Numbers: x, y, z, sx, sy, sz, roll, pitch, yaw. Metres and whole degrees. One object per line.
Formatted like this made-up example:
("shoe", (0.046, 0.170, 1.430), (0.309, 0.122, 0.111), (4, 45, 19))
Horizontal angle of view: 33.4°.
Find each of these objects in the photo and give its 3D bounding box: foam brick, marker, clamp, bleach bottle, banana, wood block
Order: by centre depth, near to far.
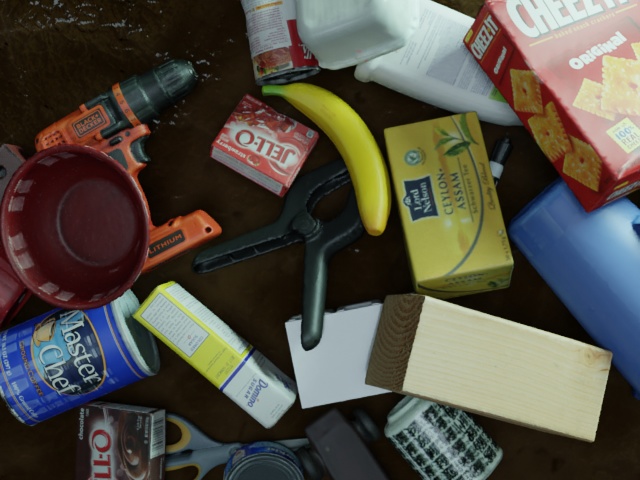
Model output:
("wood block", (0.160, 0.121, 1.016), (0.205, 0.090, 0.091), (17, 82, -19))
("banana", (0.022, -0.092, 1.068), (0.069, 0.037, 0.198), (-34, 71, -12))
("clamp", (-0.007, 0.001, 1.075), (0.210, 0.036, 0.165), (-45, 63, -9))
("bleach bottle", (0.168, -0.159, 1.075), (0.251, 0.068, 0.102), (25, 90, 0))
("marker", (0.169, -0.049, 1.099), (0.020, 0.020, 0.121), (23, 92, 2))
("foam brick", (-0.309, -0.054, 1.105), (0.078, 0.051, 0.053), (43, 93, 1))

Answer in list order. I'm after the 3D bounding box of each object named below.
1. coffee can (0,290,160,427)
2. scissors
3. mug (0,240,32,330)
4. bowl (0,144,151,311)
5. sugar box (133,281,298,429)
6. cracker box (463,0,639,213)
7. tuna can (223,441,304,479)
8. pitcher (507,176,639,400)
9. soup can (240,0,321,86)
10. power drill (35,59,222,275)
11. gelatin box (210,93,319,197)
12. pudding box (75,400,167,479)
("coffee can", (-0.247, 0.115, 1.081), (0.140, 0.103, 0.103), (-23, 90, 3))
("scissors", (-0.102, 0.207, 1.119), (0.202, 0.016, 0.096), (-23, 90, 3))
("mug", (-0.345, 0.048, 1.089), (0.081, 0.093, 0.117), (36, 80, -4))
("bowl", (-0.231, -0.014, 1.048), (0.162, 0.055, 0.162), (2, 97, 15))
("sugar box", (-0.102, 0.114, 1.079), (0.176, 0.093, 0.048), (42, 94, 1))
("cracker box", (0.264, -0.152, 1.008), (0.164, 0.072, 0.214), (-23, 71, -24))
("tuna can", (-0.058, 0.252, 1.100), (0.086, 0.034, 0.086), (-1, 105, -3))
("pitcher", (0.306, 0.038, 1.037), (0.149, 0.145, 0.243), (-42, 86, 2))
("soup can", (-0.042, -0.214, 1.081), (0.068, 0.068, 0.102), (-12, 90, 3))
("power drill", (-0.176, -0.072, 1.097), (0.184, 0.057, 0.187), (-29, 87, 7))
("gelatin box", (-0.056, -0.097, 1.088), (0.089, 0.030, 0.073), (30, 64, 2))
("pudding box", (-0.206, 0.226, 1.102), (0.090, 0.039, 0.113), (3, 90, 21))
